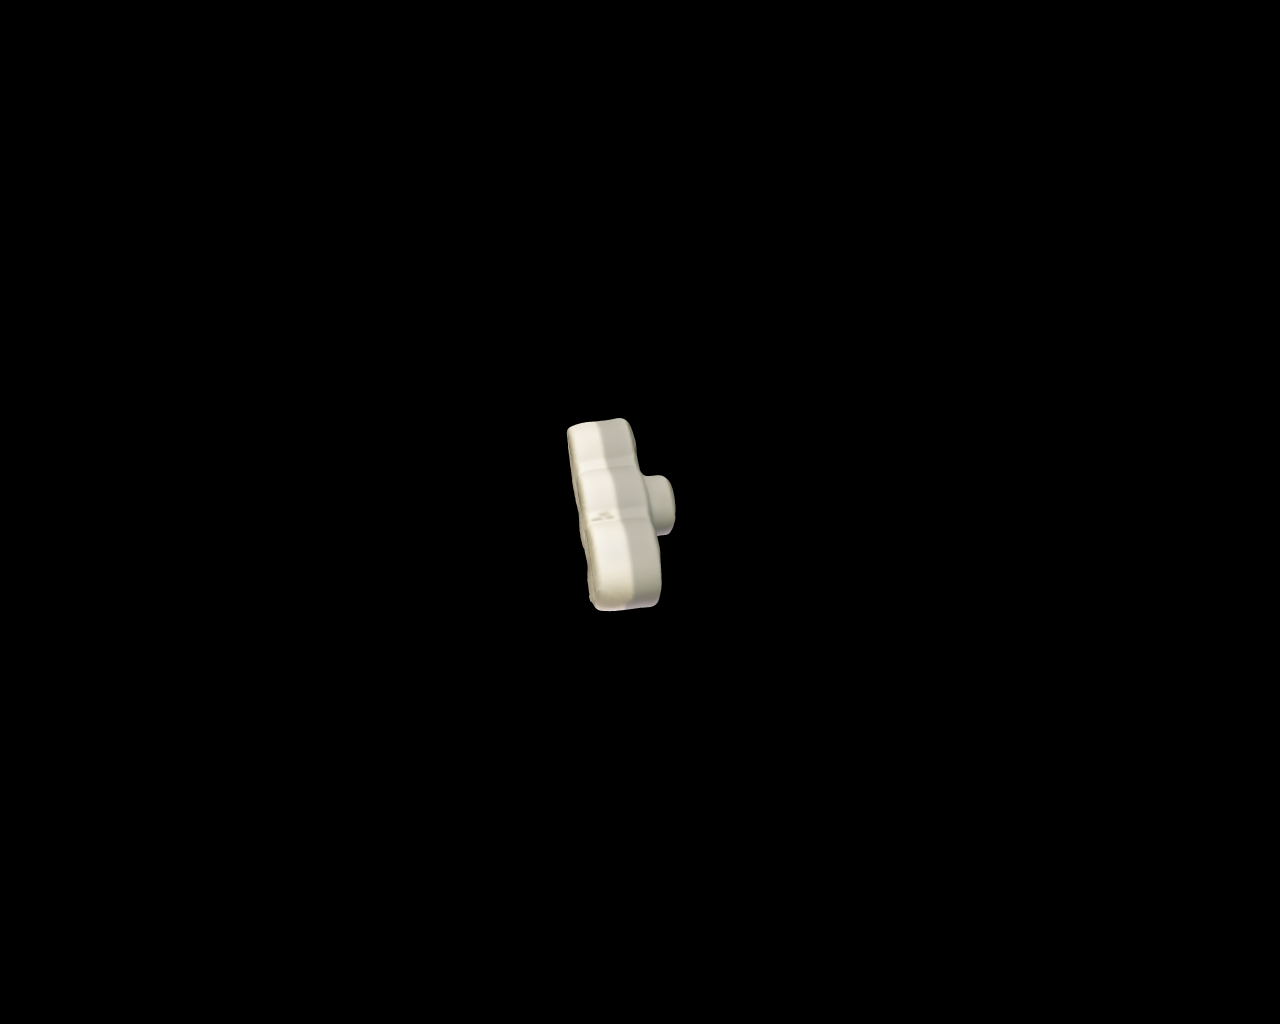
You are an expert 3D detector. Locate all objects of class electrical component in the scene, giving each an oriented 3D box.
[{"bbox_3d":[0.001,-0.003,0.650,0.074,0.138,0.052,-7,-43,-7],"label":"electrical component"}]
